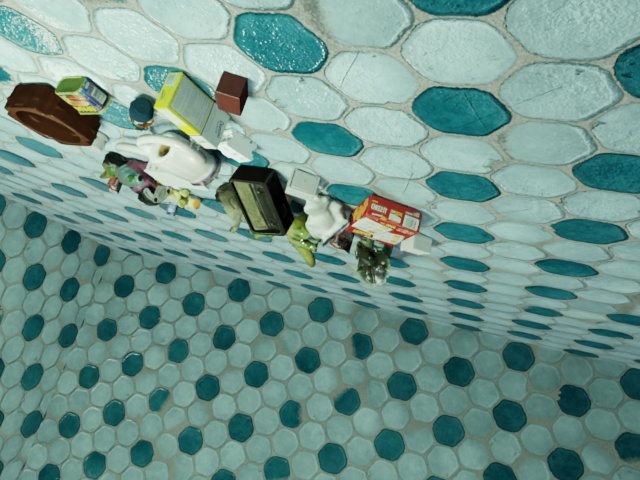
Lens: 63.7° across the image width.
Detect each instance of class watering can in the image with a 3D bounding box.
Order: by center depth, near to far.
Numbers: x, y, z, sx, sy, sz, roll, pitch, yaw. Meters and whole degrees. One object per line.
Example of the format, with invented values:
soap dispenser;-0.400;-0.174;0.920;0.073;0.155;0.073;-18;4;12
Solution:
watering can;-0.423;-0.236;1.454;0.348;0.105;0.222;7;-16;46

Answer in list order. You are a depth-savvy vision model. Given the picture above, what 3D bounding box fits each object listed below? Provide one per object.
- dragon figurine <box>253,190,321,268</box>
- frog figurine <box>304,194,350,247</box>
dragon figurine;-0.113;-0.023;1.754;0.243;0.125;0.400;11;-37;0
frog figurine;0.005;-0.080;1.580;0.135;0.159;0.124;-39;3;28
